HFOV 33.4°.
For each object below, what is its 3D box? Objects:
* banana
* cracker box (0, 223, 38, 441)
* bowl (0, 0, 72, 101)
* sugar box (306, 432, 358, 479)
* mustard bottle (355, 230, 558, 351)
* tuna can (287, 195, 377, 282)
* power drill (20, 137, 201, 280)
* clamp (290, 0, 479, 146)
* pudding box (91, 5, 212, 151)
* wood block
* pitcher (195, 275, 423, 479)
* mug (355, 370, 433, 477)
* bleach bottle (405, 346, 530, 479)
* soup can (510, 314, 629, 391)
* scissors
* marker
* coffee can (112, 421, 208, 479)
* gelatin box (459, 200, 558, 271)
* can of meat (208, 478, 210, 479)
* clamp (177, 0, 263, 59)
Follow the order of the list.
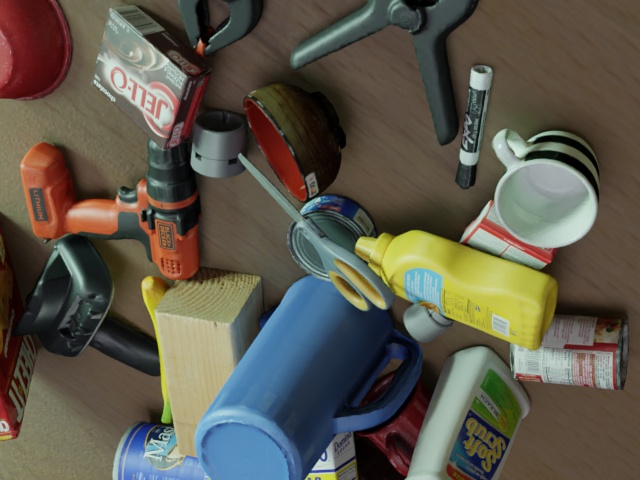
[{"bbox_3d":[-0.169,0.111,1.198,0.037,0.069,0.198,-3,121,2],"label":"banana"},{"bbox_3d":[-0.385,0.099,1.215,0.072,0.164,0.214,-7,123,0],"label":"cracker box"},{"bbox_3d":[-0.330,-0.200,1.058,0.162,0.055,0.162,12,127,16],"label":"bowl"},{"bbox_3d":[-0.004,0.271,1.131,0.094,0.048,0.176,3,109,39],"label":"sugar box"},{"bbox_3d":[0.121,0.037,0.988,0.192,0.058,0.096,20,156,20],"label":"mustard bottle"},{"bbox_3d":[0.013,-0.002,1.062,0.086,0.033,0.086,11,127,16],"label":"tuna can"},{"bbox_3d":[-0.215,-0.049,1.111,0.188,0.057,0.184,11,127,16],"label":"power drill"},{"bbox_3d":[0.084,-0.185,0.902,0.164,0.036,0.210,32,129,-1],"label":"clamp"},{"bbox_3d":[-0.160,-0.154,1.005,0.113,0.039,0.090,44,132,21],"label":"pudding box"},{"bbox_3d":[-0.113,0.141,1.181,0.091,0.090,0.206,8,125,16],"label":"wood block"},{"bbox_3d":[-0.013,0.145,1.039,0.145,0.242,0.149,48,125,-6],"label":"pitcher"},{"bbox_3d":[0.094,0.202,1.121,0.093,0.117,0.081,-35,110,25],"label":"mug"},{"bbox_3d":[0.134,0.215,1.022,0.068,0.250,0.102,-24,111,34],"label":"bleach bottle"},{"bbox_3d":[0.239,0.105,1.019,0.102,0.068,0.068,3,124,22],"label":"soup can"},{"bbox_3d":[-0.007,0.001,1.032,0.202,0.016,0.096,42,160,14],"label":"scissors"},{"bbox_3d":[0.136,-0.098,0.952,0.020,0.020,0.121,14,127,14],"label":"marker"},{"bbox_3d":[-0.164,0.279,1.290,0.140,0.102,0.103,5,124,20],"label":"coffee can"},{"bbox_3d":[0.171,0.005,0.979,0.073,0.030,0.089,29,160,2],"label":"gelatin box"},{"bbox_3d":[-0.078,0.308,1.199,0.084,0.057,0.102,19,116,41],"label":"can of meat"},{"bbox_3d":[-0.088,-0.239,0.937,0.120,0.039,0.172,36,129,-3],"label":"clamp"}]
